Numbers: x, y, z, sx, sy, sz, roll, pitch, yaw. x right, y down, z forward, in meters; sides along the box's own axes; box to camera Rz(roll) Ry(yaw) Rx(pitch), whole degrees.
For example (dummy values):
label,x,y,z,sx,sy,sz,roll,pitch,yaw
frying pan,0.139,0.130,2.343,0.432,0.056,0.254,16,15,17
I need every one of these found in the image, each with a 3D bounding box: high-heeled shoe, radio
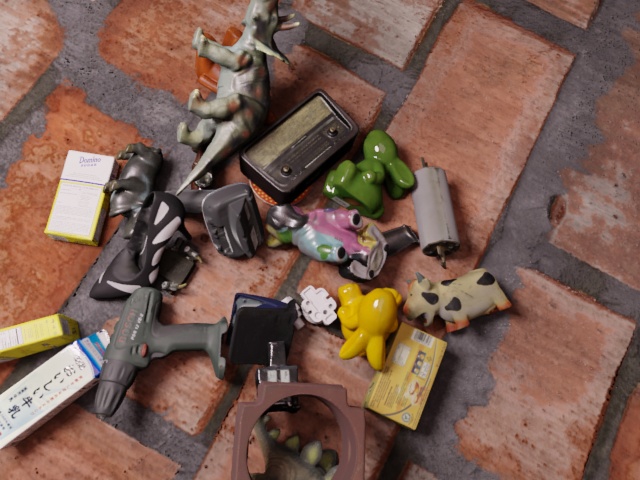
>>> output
label,x,y,z,sx,sy,sz,roll,pitch,yaw
high-heeled shoe,-0.340,0.014,0.960,0.249,0.145,0.086,-35,55,-3
radio,-0.039,-0.184,1.076,0.131,0.073,0.229,45,73,8

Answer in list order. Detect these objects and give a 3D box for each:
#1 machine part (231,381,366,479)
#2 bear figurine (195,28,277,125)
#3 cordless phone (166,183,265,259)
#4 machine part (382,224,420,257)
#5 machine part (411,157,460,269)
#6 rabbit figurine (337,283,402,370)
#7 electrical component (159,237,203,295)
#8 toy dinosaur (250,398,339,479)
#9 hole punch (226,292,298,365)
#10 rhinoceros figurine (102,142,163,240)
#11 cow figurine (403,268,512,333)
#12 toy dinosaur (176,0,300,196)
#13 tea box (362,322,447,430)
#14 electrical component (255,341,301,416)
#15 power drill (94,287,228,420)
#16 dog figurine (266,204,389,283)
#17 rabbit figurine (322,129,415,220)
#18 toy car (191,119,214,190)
label,x,y,z,sx,sy,sz,roll,pitch,yaw
machine part,-0.034,0.326,0.840,0.201,0.087,0.201,6,75,-14
bear figurine,-0.167,-0.319,1.101,0.120,0.132,0.196,-30,70,-40
cordless phone,-0.208,-0.035,1.024,0.184,0.146,0.089,2,42,15
machine part,0.128,0.008,1.075,0.139,0.039,0.084,-19,71,-8
machine part,0.227,-0.056,1.069,0.079,0.079,0.243,-3,65,-6
rabbit figurine,0.085,0.143,0.962,0.122,0.173,0.162,20,69,-3
electrical component,-0.271,0.052,1.024,0.078,0.045,0.102,34,74,4
toy dinosaur,-0.002,0.476,0.890,0.199,0.105,0.471,-24,76,-11
hole punch,-0.111,0.160,0.977,0.116,0.092,0.142,9,98,-22
rhinoceros figurine,-0.354,-0.093,1.036,0.112,0.073,0.190,19,72,-36
cow figurine,0.251,0.109,1.031,0.195,0.085,0.127,-18,74,-13
toy dinosaur,-0.152,-0.269,1.003,0.192,0.131,0.404,9,94,-22
tea box,0.156,0.249,0.990,0.098,0.068,0.169,26,74,4
electrical component,-0.076,0.240,0.932,0.075,0.047,0.119,-3,63,-16
power drill,-0.268,0.201,0.942,0.207,0.086,0.232,4,60,-7
dog figurine,-0.002,-0.003,1.026,0.219,0.191,0.108,11,71,42
rabbit figurine,0.111,-0.139,1.073,0.159,0.121,0.170,29,76,-3
toy car,-0.230,-0.172,1.069,0.053,0.089,0.202,4,75,-8
